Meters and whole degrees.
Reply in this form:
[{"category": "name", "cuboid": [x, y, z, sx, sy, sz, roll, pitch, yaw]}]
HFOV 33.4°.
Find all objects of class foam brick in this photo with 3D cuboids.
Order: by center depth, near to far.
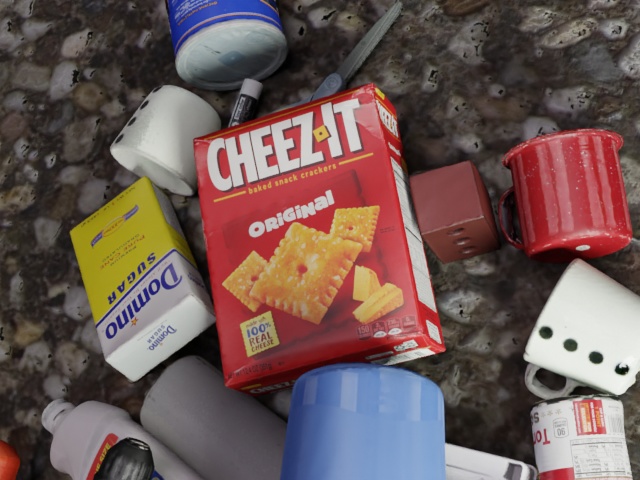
[{"category": "foam brick", "cuboid": [0.109, -0.022, 0.851, 0.053, 0.078, 0.051, -15, 66, 16]}]

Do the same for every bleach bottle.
[{"category": "bleach bottle", "cuboid": [-0.148, 0.219, 0.881, 0.251, 0.068, 0.102, 33, 89, 30]}]

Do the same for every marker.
[{"category": "marker", "cuboid": [-0.080, -0.089, 0.976, 0.020, 0.020, 0.121, 15, 81, 25]}]

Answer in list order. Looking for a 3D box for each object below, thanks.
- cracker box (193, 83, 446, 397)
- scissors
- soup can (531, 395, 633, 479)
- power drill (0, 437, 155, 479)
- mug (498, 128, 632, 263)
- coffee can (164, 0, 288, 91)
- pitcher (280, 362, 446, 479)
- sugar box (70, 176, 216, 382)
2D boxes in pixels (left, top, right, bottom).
[{"category": "cracker box", "cuboid": [-0.006, 0.001, 0.847, 0.164, 0.072, 0.214, -15, 70, 16]}, {"category": "scissors", "cuboid": [0.017, -0.120, 0.953, 0.202, 0.016, 0.096, -38, 62, 7]}, {"category": "soup can", "cuboid": [0.189, 0.167, 0.762, 0.069, 0.068, 0.102, -10, 69, 18]}, {"category": "power drill", "cuboid": [-0.225, 0.223, 0.853, 0.188, 0.057, 0.184, 16, 80, 39]}, {"category": "mug", "cuboid": [0.184, -0.028, 0.825, 0.117, 0.093, 0.081, -23, 67, 46]}, {"category": "coffee can", "cuboid": [-0.093, -0.224, 0.983, 0.103, 0.102, 0.140, -20, 67, 14]}, {"category": "pitcher", "cuboid": [0.037, 0.213, 0.712, 0.145, 0.149, 0.243, -12, 60, 31]}, {"category": "sugar box", "cuboid": [-0.156, 0.029, 0.923, 0.093, 0.048, 0.176, -37, 40, 6]}]
